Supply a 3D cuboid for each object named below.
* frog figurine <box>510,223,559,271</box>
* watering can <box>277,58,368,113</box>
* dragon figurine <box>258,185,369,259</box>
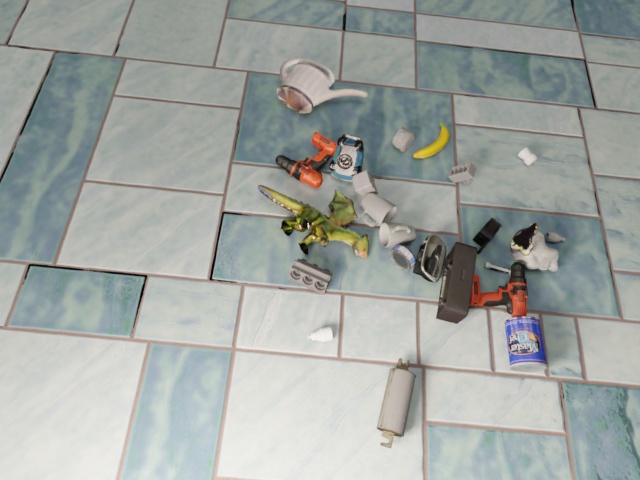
[{"bbox_3d":[0.708,0.037,1.690,0.158,0.121,0.140,36,50,-27],"label":"frog figurine"},{"bbox_3d":[-0.012,-0.562,1.923,0.349,0.102,0.228,29,66,11],"label":"watering can"},{"bbox_3d":[0.005,-0.086,1.701,0.246,0.119,0.414,-30,70,-36],"label":"dragon figurine"}]
